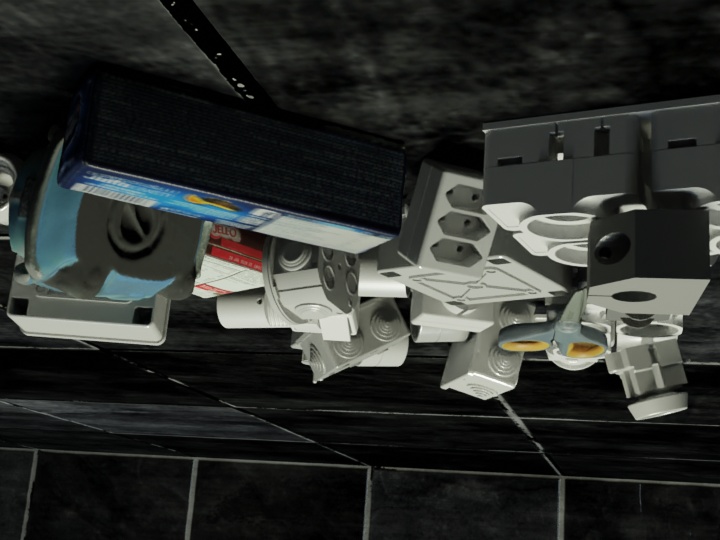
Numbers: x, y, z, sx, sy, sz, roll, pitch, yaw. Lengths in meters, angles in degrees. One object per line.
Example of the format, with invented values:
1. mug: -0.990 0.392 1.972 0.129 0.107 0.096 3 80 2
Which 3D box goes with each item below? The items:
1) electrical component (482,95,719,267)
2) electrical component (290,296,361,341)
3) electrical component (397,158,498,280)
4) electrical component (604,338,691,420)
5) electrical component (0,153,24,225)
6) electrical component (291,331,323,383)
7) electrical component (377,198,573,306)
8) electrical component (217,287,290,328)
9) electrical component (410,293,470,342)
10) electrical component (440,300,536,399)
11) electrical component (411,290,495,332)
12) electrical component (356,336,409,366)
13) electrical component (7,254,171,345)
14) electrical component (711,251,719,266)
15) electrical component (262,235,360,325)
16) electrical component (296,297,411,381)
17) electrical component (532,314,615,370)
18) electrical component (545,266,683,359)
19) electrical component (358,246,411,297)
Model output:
1. electrical component: 0.176 -0.048 0.628 0.186 0.060 0.105 -4 163 27
2. electrical component: -0.033 0.024 0.948 0.062 0.061 0.096 3 165 4
3. electrical component: 0.053 -0.038 0.708 0.047 0.065 0.077 11 -168 -22
4. electrical component: 0.236 0.089 0.866 0.066 0.055 0.048 -11 166 -8
5. electrical component: -0.243 -0.054 0.753 0.066 0.048 0.055 1 172 14
6. electrical component: -0.041 0.079 1.119 0.047 0.076 0.066 10 164 -20
7. electrical component: 0.085 -0.015 0.782 0.109 0.056 0.109 -7 161 36
8. electrical component: -0.091 0.034 1.033 0.081 0.043 0.043 -2 163 21
9. electrical component: 0.075 0.040 0.992 0.047 0.055 0.055 3 165 -8
10. electrical component: 0.121 0.071 1.010 0.048 0.099 0.099 20 162 -7
11. electrical component: 0.086 0.021 0.928 0.066 0.047 0.076 7 164 -11
12. electrical component: 0.021 0.075 1.135 0.047 0.055 0.055 6 165 -19
13. electrical component: -0.195 -0.005 0.800 0.109 0.108 0.056 4 162 0
14. electrical component: 0.213 -0.017 0.720 0.047 0.065 0.077 16 161 -38
15. electrical component: -0.038 0.001 0.832 0.051 0.080 0.080 -8 161 25
16. electrical component: -0.006 0.065 1.044 0.100 0.048 0.100 -23 173 -19
17. electrical component: 0.205 0.064 1.035 0.078 0.058 0.057 1 161 14
18. electrical component: 0.215 0.032 0.908 0.105 0.060 0.186 1 164 14
19. electrical component: 0.000 0.000 0.885 0.081 0.043 0.043 1 164 11
